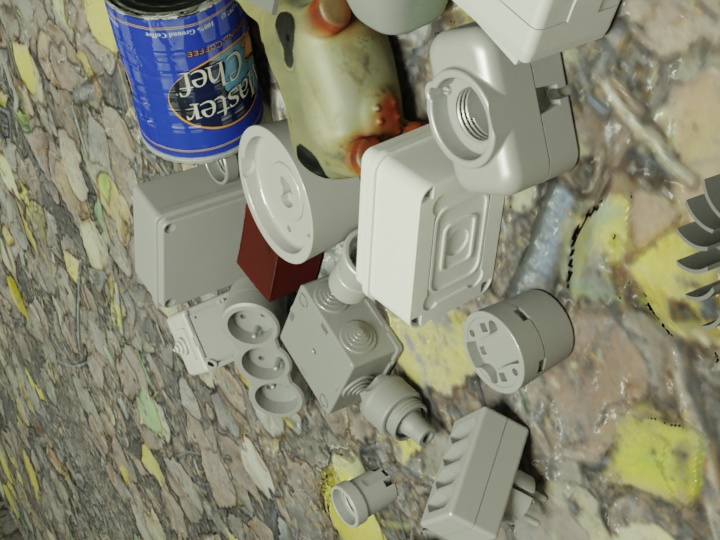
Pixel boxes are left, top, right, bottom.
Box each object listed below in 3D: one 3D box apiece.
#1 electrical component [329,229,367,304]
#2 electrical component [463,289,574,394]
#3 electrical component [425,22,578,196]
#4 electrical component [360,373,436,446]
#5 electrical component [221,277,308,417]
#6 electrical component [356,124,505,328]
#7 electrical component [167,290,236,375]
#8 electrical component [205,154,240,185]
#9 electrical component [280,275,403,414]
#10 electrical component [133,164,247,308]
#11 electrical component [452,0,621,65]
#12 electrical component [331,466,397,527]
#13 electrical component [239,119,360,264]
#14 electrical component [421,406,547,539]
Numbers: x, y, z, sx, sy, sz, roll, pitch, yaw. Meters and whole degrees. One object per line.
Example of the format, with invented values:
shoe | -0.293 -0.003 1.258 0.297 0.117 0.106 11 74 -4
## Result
electrical component | 0.000 0.000 0.816 0.044 0.044 0.065 60 154 12
electrical component | 0.100 0.043 0.676 0.055 0.047 0.055 37 139 41
electrical component | 0.078 -0.093 0.606 0.054 0.059 0.095 10 119 56
electrical component | 0.032 0.112 0.839 0.062 0.043 0.043 39 141 36
electrical component | -0.081 0.059 0.970 0.073 0.052 0.138 -79 -21 -50
electrical component | 0.044 -0.030 0.687 0.057 0.078 0.113 38 139 36
electrical component | -0.137 0.059 1.021 0.061 0.096 0.061 -19 94 61
electrical component | -0.103 -0.097 0.909 0.040 0.046 0.040 37 139 41
electrical component | -0.019 0.059 0.880 0.099 0.048 0.099 56 148 22
electrical component | -0.141 -0.034 0.951 0.056 0.109 0.108 49 146 33
electrical component | 0.082 -0.157 0.552 0.096 0.062 0.061 49 146 28
electrical component | 0.004 0.197 0.940 0.040 0.046 0.040 37 139 41
electrical component | -0.039 -0.065 0.811 0.108 0.060 0.108 42 144 41
electrical component | 0.095 0.151 0.743 0.076 0.083 0.047 29 151 -11
